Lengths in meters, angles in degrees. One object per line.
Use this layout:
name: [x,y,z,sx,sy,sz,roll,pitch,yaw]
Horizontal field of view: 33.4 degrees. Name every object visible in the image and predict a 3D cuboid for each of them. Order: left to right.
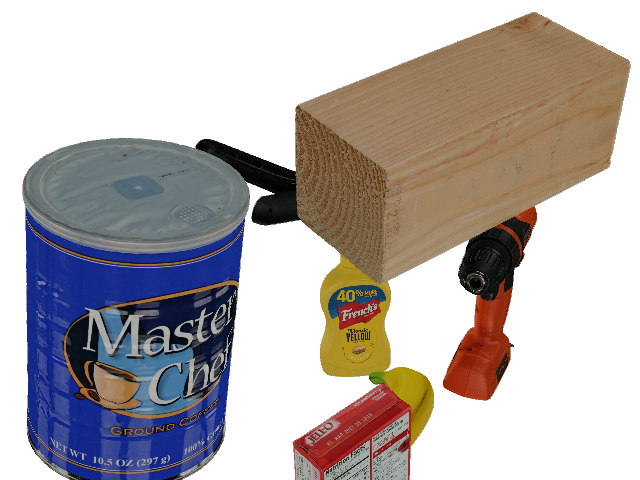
coffee can: [-0.092,0.034,0.521,0.102,0.140,0.103,6,29,-4]
clamp: [-0.005,-0.038,1.011,0.209,0.036,0.165,13,20,-25]
gelatin box: [0.020,0.140,0.653,0.073,0.089,0.030,-29,45,-29]
mustard bottle: [0.047,0.089,1.448,0.096,0.192,0.058,-3,21,-7]
banana: [0.058,0.150,0.887,0.070,0.037,0.197,-29,8,21]
wood block: [0.092,-0.065,0.697,0.205,0.090,0.091,-25,45,-28]
power drill: [0.169,0.064,1.074,0.057,0.188,0.184,17,29,18]
